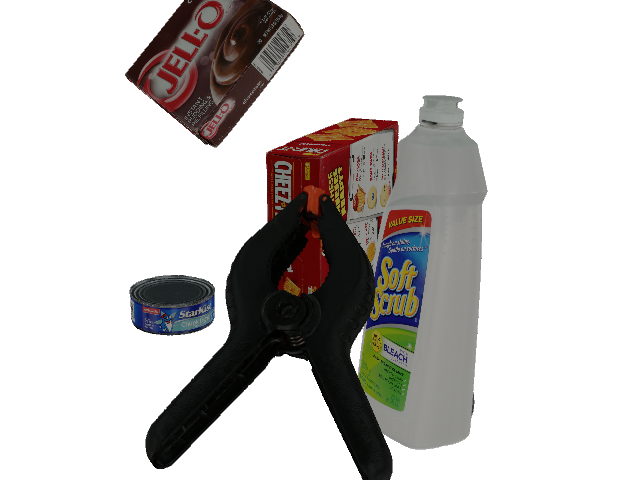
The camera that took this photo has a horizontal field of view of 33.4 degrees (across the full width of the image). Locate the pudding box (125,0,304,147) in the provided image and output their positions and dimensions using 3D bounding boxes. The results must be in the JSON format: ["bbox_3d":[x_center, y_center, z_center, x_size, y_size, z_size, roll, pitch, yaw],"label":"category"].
[{"bbox_3d":[-0.080,-0.140,0.804,0.090,0.113,0.039,39,-1,29],"label":"pudding box"}]

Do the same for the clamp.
[{"bbox_3d":[-0.006,0.051,0.546,0.120,0.171,0.039,15,-28,9],"label":"clamp"}]

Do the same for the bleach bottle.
[{"bbox_3d":[0.075,0.019,0.782,0.068,0.251,0.103,-6,18,-28],"label":"bleach bottle"}]

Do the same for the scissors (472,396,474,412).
[{"bbox_3d":[0.082,0.095,1.020,0.096,0.202,0.016,-14,-34,-12],"label":"scissors"}]

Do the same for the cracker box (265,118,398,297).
[{"bbox_3d":[0.017,-0.035,1.151,0.072,0.164,0.213,7,18,25],"label":"cracker box"}]

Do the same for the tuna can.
[{"bbox_3d":[-0.149,0.065,1.077,0.086,0.034,0.086,1,18,-1],"label":"tuna can"}]
